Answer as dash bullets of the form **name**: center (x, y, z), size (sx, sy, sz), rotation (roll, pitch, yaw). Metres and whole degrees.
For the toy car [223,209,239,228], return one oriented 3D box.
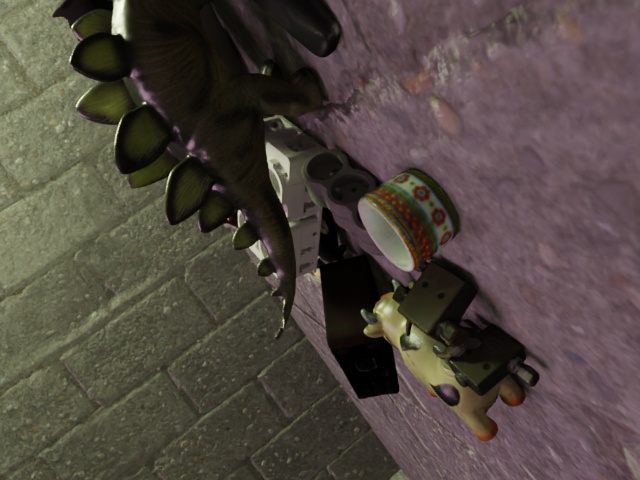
- **toy car**: center (-0.076, -0.027, 0.856), size (0.089, 0.053, 0.202), rotation (26, -173, 41)

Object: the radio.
- **radio**: center (0.063, 0.138, 0.796), size (0.229, 0.073, 0.131), rotation (65, -165, -51)

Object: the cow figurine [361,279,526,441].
- **cow figurine**: center (0.124, 0.122, 0.608), size (0.127, 0.085, 0.195), rotation (52, 173, -23)

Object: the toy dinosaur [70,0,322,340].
- **toy dinosaur**: center (-0.108, -0.120, 0.516), size (0.470, 0.198, 0.105), rotation (59, 166, -17)

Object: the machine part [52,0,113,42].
- **machine part**: center (-0.192, -0.182, 0.528), size (0.138, 0.084, 0.039), rotation (50, 166, -28)

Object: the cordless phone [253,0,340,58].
- **cordless phone**: center (-0.052, -0.212, 0.378), size (0.184, 0.089, 0.146), rotation (43, 169, -5)

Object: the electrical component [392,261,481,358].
- **electrical component**: center (0.112, 0.066, 0.518), size (0.045, 0.078, 0.102), rotation (34, 176, -34)

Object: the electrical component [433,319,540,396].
- **electrical component**: center (0.153, 0.113, 0.501), size (0.094, 0.063, 0.021), rotation (40, 162, 49)

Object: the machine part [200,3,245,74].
- **machine part**: center (-0.145, -0.227, 0.607), size (0.243, 0.079, 0.079), rotation (62, 169, 3)

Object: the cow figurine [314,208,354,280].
- **cow figurine**: center (0.000, -0.003, 0.789), size (0.098, 0.068, 0.167), rotation (25, 150, 58)

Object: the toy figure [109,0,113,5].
- **toy figure**: center (-0.219, -0.304, 0.523), size (0.089, 0.082, 0.180), rotation (-77, -8, -56)
